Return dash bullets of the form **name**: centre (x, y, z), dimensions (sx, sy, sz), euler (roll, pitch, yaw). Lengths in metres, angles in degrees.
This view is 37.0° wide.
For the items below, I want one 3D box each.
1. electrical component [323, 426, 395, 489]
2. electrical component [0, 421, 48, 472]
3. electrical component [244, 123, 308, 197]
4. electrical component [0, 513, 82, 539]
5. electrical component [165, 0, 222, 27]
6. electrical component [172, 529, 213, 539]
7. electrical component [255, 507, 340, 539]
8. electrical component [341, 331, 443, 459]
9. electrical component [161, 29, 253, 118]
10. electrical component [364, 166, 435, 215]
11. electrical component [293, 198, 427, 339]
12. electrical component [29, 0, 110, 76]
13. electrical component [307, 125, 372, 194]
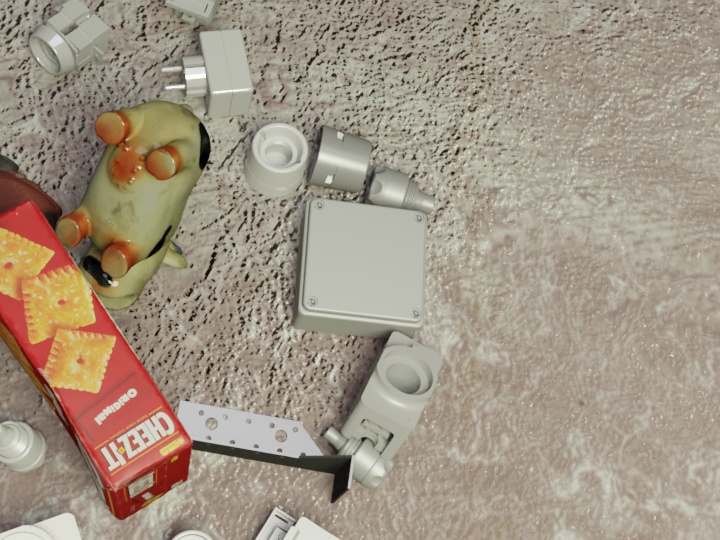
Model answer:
- **electrical component**: centre (-0.003, 0.153, 0.895), dimensions (0.061, 0.035, 0.035), euler (37, 67, 5)
- **electrical component**: centre (-0.268, 0.133, 0.829), dimensions (0.035, 0.061, 0.035), euler (-5, 62, 9)
- **electrical component**: centre (-0.075, -0.100, 0.969), dimensions (0.055, 0.047, 0.055), euler (4, 69, -11)
- **electrical component**: centre (-0.232, 0.266, 0.787), dimensions (0.089, 0.061, 0.150), euler (-18, 74, -18)
- **electrical component**: centre (-0.150, -0.266, 1.007), dimensions (0.042, 0.063, 0.081), euler (20, 67, -5)
- **electrical component**: centre (-0.131, 0.224, 0.833), dimensions (0.040, 0.046, 0.040), euler (4, 69, -11)
- **electrical component**: centre (-0.063, 0.254, 0.827), dimensions (0.079, 0.063, 0.121), euler (32, 67, 1)
- **electrical component**: centre (0.029, 0.101, 0.892), dimensions (0.050, 0.055, 0.089), euler (29, 43, 0)
- **electrical component**: centre (-0.143, -0.178, 0.984), dimensions (0.077, 0.047, 0.065), euler (-8, 71, -14)
- **electrical component**: centre (0.037, -0.068, 0.983), dimensions (0.062, 0.043, 0.043), euler (16, 67, -7)
- **electrical component**: centre (0.000, 0.000, 0.942), dimensions (0.109, 0.056, 0.108), euler (7, 68, -9)
- **electrical component**: centre (-0.264, -0.207, 0.971), dimensions (0.066, 0.048, 0.055), euler (42, 59, 5)
- **electrical component**: centre (-0.019, -0.099, 0.978), dimensions (0.047, 0.055, 0.055), euler (14, 67, -11)
